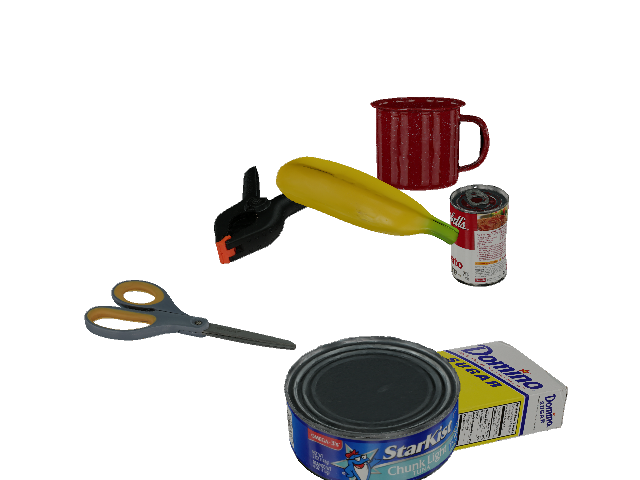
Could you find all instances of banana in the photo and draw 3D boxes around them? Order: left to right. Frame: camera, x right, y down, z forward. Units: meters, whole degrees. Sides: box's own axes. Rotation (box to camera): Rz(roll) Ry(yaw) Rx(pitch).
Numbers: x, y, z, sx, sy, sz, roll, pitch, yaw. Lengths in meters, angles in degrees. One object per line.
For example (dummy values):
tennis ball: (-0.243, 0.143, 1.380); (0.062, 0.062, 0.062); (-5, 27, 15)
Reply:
banana: (0.013, -0.033, 0.794); (0.069, 0.037, 0.198); (40, -10, -39)

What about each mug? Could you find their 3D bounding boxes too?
mug: (0.108, -0.096, 1.055); (0.117, 0.081, 0.093); (1, 14, 10)

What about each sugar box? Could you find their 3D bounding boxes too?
sugar box: (0.101, 0.128, 0.863); (0.176, 0.048, 0.093); (-9, 25, -26)

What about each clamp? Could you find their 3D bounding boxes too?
clamp: (-0.058, -0.033, 1.209); (0.120, 0.039, 0.171); (-3, 36, 26)

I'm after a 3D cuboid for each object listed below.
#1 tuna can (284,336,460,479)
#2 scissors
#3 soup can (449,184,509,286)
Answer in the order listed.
tuna can: (0.025, 0.084, 0.526); (0.086, 0.034, 0.086); (-2, 26, 1)
scissors: (-0.125, 0.072, 1.035); (0.201, 0.016, 0.096); (2, 32, -4)
soup can: (0.186, -0.006, 1.251); (0.068, 0.102, 0.068); (-4, 30, 2)
